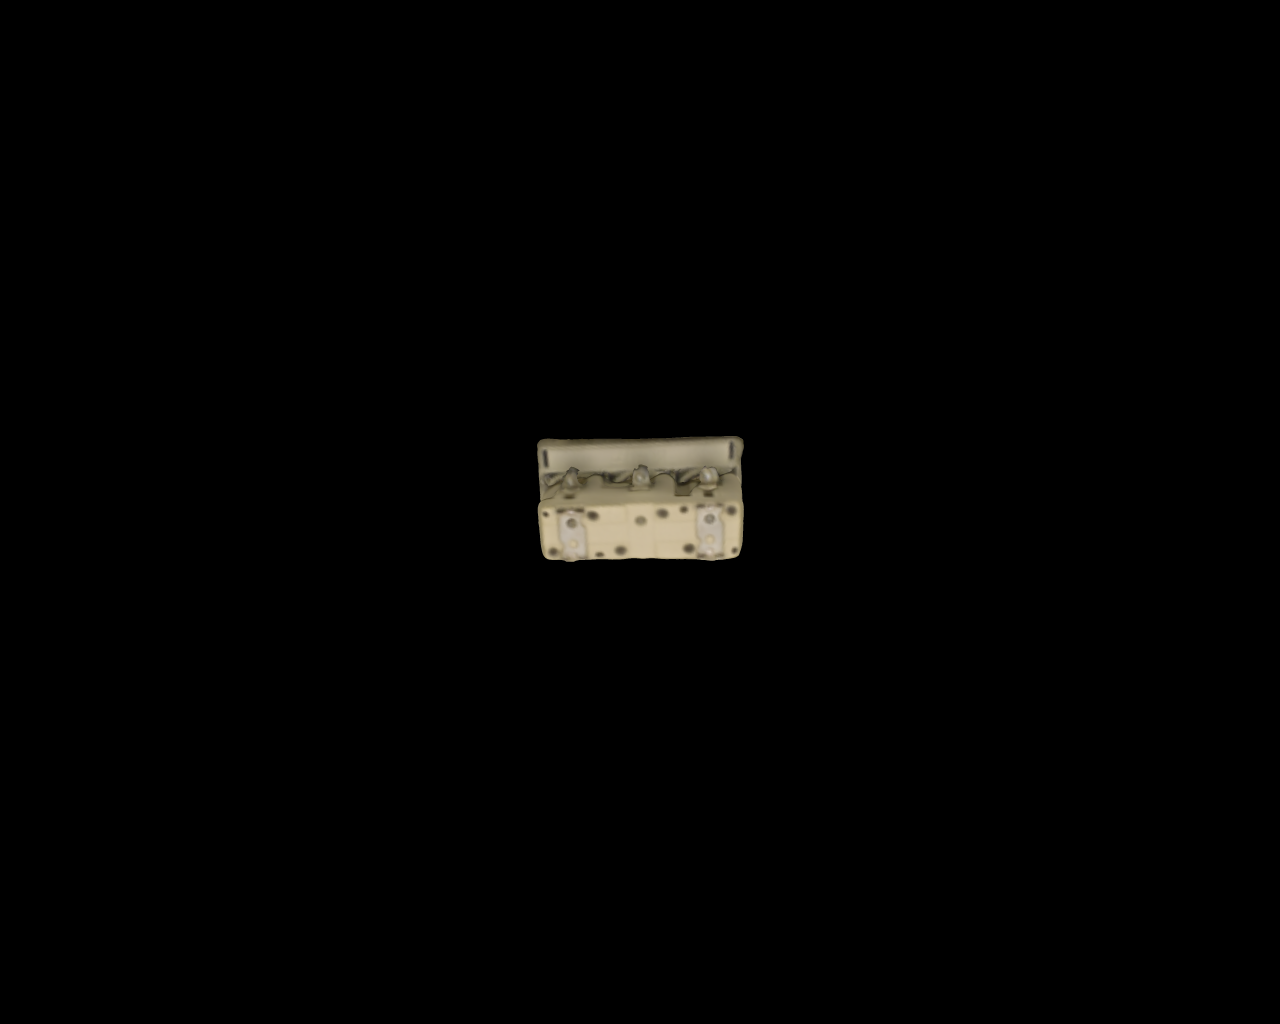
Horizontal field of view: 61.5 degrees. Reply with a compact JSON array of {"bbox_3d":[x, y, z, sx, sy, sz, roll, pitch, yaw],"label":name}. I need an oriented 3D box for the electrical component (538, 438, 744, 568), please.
[{"bbox_3d":[0.001,-0.003,0.650,0.121,0.078,0.063,0,32,0],"label":"electrical component"}]
